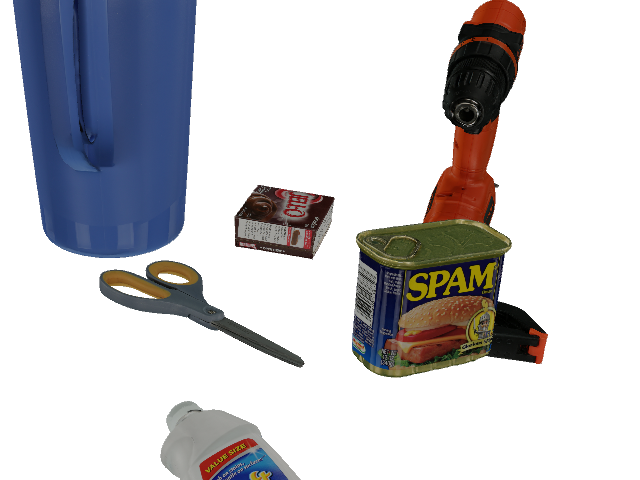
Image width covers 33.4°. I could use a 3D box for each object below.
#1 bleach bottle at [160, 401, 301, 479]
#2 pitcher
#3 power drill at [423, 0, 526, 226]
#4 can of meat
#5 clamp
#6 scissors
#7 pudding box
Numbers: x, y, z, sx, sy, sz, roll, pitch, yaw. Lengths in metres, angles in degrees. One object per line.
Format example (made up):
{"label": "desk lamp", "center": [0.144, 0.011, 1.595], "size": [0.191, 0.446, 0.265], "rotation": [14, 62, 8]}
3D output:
{"label": "bleach bottle", "center": [-0.057, 0.199, 0.766], "size": [0.102, 0.068, 0.251], "rotation": [-18, 34, -24]}
{"label": "pitcher", "center": [-0.155, -0.110, 0.763], "size": [0.148, 0.243, 0.145], "rotation": [-18, 33, -37]}
{"label": "power drill", "center": [0.124, -0.083, 0.868], "size": [0.057, 0.188, 0.184], "rotation": [15, 36, 11]}
{"label": "can of meat", "center": [0.071, 0.038, 0.709], "size": [0.101, 0.084, 0.058], "rotation": [-7, 25, -28]}
{"label": "clamp", "center": [0.139, 0.067, 1.009], "size": [0.172, 0.039, 0.120], "rotation": [21, 34, 25]}
{"label": "scissors", "center": [-0.088, 0.055, 0.888], "size": [0.202, 0.016, 0.096], "rotation": [16, 24, 18]}
{"label": "pudding box", "center": [-0.038, -0.022, 1.163], "size": [0.090, 0.039, 0.113], "rotation": [9, 24, 8]}
